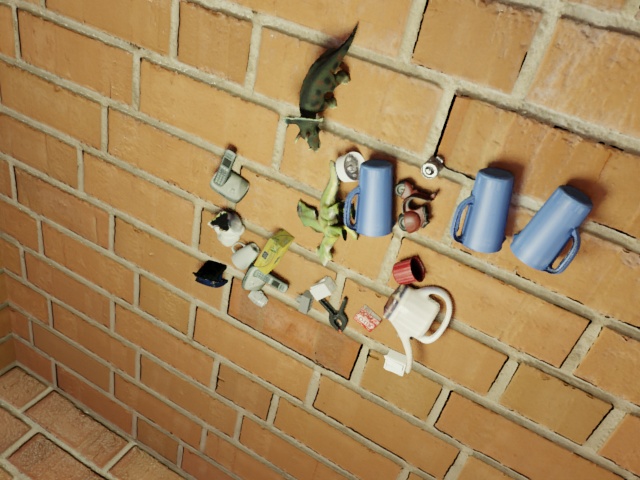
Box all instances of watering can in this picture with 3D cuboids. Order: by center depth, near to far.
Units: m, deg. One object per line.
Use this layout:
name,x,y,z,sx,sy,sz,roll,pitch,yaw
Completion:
watering can,0.325,0.301,1.854,0.225,0.105,0.343,32,107,10

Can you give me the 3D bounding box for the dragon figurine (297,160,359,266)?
dragon figurine,0.006,-0.094,1.863,0.242,0.124,0.404,2,114,37

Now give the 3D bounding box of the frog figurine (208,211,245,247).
frog figurine,-0.369,-0.042,2.107,0.137,0.125,0.156,0,150,20
